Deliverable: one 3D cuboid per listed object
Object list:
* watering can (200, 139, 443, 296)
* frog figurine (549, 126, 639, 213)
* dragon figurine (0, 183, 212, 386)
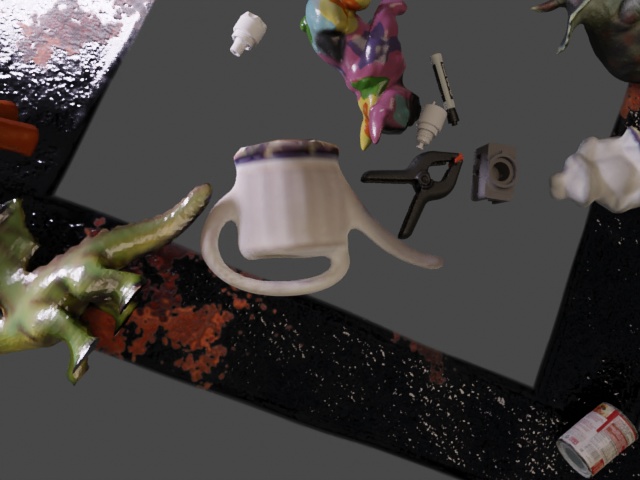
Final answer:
[{"bbox_3d":[0.002,-0.037,0.745,0.348,0.103,0.225,-4,85,-10],"label":"watering can"},{"bbox_3d":[0.468,-0.102,0.860,0.158,0.125,0.136,-28,102,24],"label":"frog figurine"},{"bbox_3d":[-0.350,0.036,0.678,0.243,0.121,0.414,34,78,2],"label":"dragon figurine"}]
